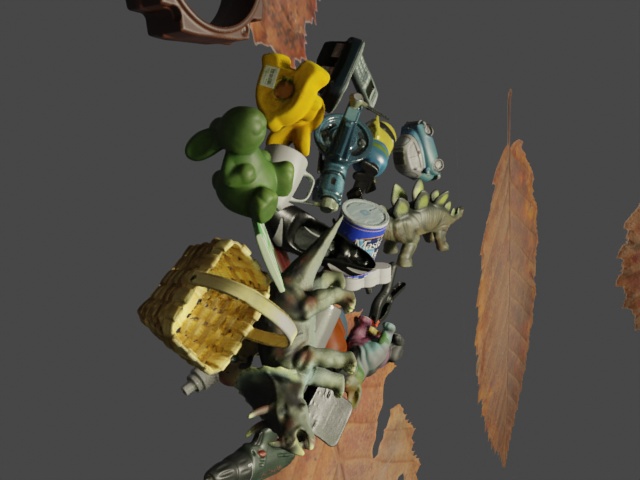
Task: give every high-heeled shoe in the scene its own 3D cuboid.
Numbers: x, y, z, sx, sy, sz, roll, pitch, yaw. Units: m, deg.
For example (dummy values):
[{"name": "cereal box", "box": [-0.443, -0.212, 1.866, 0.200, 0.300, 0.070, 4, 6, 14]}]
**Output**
[{"name": "high-heeled shoe", "box": [-0.002, -0.003, 1.023, 0.248, 0.145, 0.086, 39, 69, -43]}]

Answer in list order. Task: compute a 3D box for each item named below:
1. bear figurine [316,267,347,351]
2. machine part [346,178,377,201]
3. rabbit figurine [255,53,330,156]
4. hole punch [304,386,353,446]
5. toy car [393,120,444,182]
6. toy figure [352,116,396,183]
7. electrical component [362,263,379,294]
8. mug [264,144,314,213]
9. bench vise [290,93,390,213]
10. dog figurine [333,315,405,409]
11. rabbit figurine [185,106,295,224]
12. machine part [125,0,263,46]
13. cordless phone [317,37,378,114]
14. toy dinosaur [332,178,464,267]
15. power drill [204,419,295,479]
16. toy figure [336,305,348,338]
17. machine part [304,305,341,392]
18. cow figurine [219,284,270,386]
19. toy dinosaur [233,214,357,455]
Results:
[{"name": "bear figurine", "box": [-0.016, 0.157, 1.109, 0.120, 0.132, 0.195, -20, 96, -51]}, {"name": "machine part", "box": [0.097, -0.126, 1.218, 0.139, 0.039, 0.084, -61, 142, -47]}, {"name": "rabbit figurine", "box": [-0.036, -0.233, 0.966, 0.173, 0.122, 0.162, -1, 101, -73]}, {"name": "hole punch", "box": [-0.007, 0.381, 1.192, 0.115, 0.092, 0.142, 46, 60, -22]}, {"name": "toy car", "box": [0.236, -0.213, 1.353, 0.103, 0.109, 0.161, -27, 112, -28]}, {"name": "toy figure", "box": [0.117, -0.192, 1.177, 0.089, 0.082, 0.180, 42, 39, -27]}, {"name": "electrical component", "box": [0.122, 0.086, 1.335, 0.063, 0.021, 0.093, -47, 132, -38]}, {"name": "mug", "box": [-0.068, -0.100, 0.963, 0.109, 0.081, 0.107, 30, 71, -26]}, {"name": "bench vise", "box": [0.038, -0.174, 1.031, 0.240, 0.129, 0.223, 112, 3, -59]}, {"name": "dog figurine", "box": [0.105, 0.303, 1.300, 0.219, 0.109, 0.191, -59, 142, -20]}, {"name": "rabbit figurine", "box": [-0.119, -0.138, 0.835, 0.121, 0.159, 0.170, -49, 153, -38]}, {"name": "machine part", "box": [-0.172, -0.386, 0.758, 0.201, 0.087, 0.200, -19, 113, -52]}, {"name": "cordless phone", "box": [0.062, -0.305, 1.106, 0.184, 0.089, 0.146, 46, 61, -54]}, {"name": "toy dinosaur", "box": [0.212, -0.042, 1.332, 0.471, 0.105, 0.198, -18, 122, -36]}, {"name": "power drill", "box": [-0.112, 0.366, 1.035, 0.232, 0.086, 0.207, 28, 72, -55]}, {"name": "toy figure", "box": [0.027, 0.156, 1.191, 0.058, 0.064, 0.154, -15, 110, -11]}, {"name": "machine part", "box": [-0.028, 0.190, 0.994, 0.079, 0.079, 0.243, 44, 66, -49]}, {"name": "cow figurine", "box": [-0.125, 0.169, 0.964, 0.195, 0.086, 0.127, -66, 148, -15]}, {"name": "toy dinosaur", "box": [-0.043, 0.145, 0.899, 0.192, 0.131, 0.405, 5, 66, -14]}]
